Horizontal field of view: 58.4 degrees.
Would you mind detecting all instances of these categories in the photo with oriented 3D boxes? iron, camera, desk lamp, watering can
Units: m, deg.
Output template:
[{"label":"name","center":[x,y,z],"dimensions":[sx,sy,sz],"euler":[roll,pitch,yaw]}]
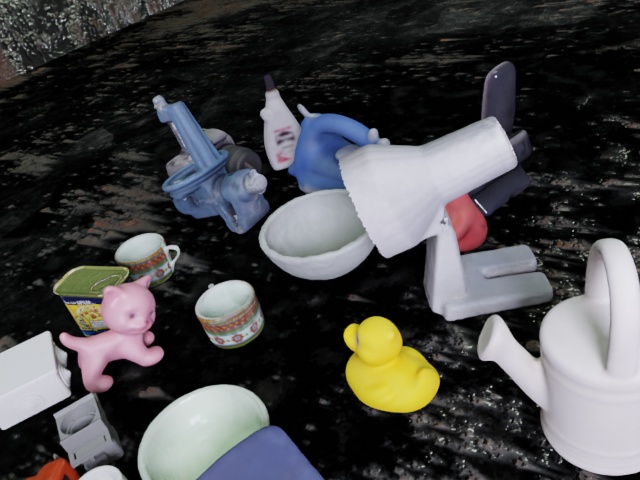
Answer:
[{"label":"iron","center":[0.054,-0.131,0.890],"dimensions":[0.119,0.142,0.257],"euler":[-36,39,-28]},{"label":"camera","center":[-0.185,-0.140,1.037],"dimensions":[0.136,0.101,0.143],"euler":[16,45,39]},{"label":"desk lamp","center":[0.138,-0.023,0.632],"dimensions":[0.203,0.214,0.118],"euler":[-12,34,6]},{"label":"watering can","center":[0.219,0.089,0.453],"dimensions":[0.173,0.194,0.100],"euler":[-16,33,0]}]

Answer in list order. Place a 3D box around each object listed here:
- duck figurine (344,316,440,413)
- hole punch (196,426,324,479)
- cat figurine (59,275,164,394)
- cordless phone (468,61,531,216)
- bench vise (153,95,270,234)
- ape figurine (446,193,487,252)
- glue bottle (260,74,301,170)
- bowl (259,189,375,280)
[{"label":"duck figurine","center":[0.067,0.117,0.572],"dimensions":[0.104,0.086,0.078],"euler":[16,44,38]},{"label":"hole punch","center":[-0.040,0.221,0.458],"dimensions":[0.109,0.091,0.100],"euler":[-35,38,-27]},{"label":"cat figurine","center":[-0.246,0.103,0.691],"dimensions":[0.128,0.118,0.067],"euler":[-29,36,-20]},{"label":"cordless phone","center":[0.225,-0.141,0.796],"dimensions":[0.148,0.185,0.093],"euler":[-37,39,-29]},{"label":"bench vise","center":[-0.171,-0.127,0.904],"dimensions":[0.206,0.220,0.121],"euler":[-1,36,21]},{"label":"ape figurine","center":[0.175,-0.031,0.740],"dimensions":[0.076,0.092,0.078],"euler":[0,36,22]},{"label":"glue bottle","center":[-0.074,-0.215,1.036],"dimensions":[0.078,0.173,0.037],"euler":[-22,34,-9]},{"label":"bowl","center":[0.007,0.003,0.774],"dimensions":[0.167,0.075,0.167],"euler":[-11,34,7]}]
